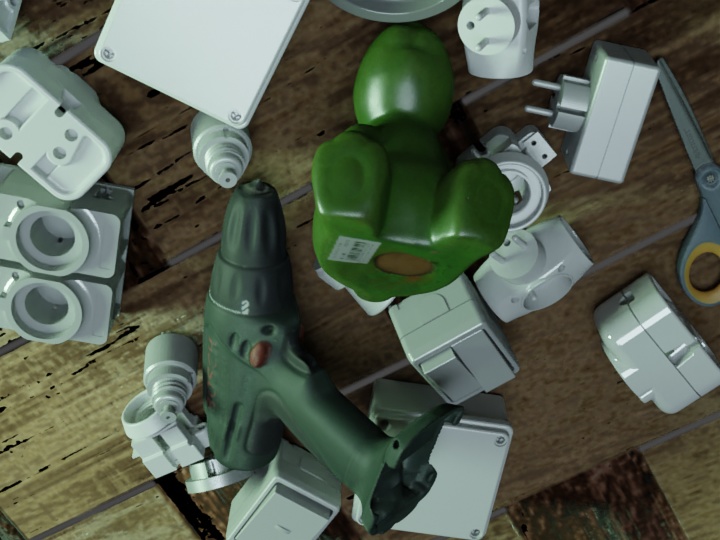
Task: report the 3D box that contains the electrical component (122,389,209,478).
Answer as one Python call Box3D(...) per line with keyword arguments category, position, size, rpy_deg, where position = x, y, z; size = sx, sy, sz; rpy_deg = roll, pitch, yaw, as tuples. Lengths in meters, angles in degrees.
Box3D(category="electrical component", position=(-0.155, 0.125, 0.844), size=(0.066, 0.048, 0.055), rpy_deg=(-24, 121, 11))

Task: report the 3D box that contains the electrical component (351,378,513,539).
Box3D(category="electrical component", position=(0.055, 0.149, 0.849), size=(0.109, 0.056, 0.108), rpy_deg=(9, 115, -4))

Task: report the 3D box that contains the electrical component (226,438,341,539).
Box3D(category="electrical component", position=(-0.065, 0.197, 0.869), size=(0.062, 0.061, 0.096), rpy_deg=(31, 112, -14))

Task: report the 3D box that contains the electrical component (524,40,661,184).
Box3D(category="electrical component", position=(0.151, -0.111, 0.730), size=(0.076, 0.047, 0.083), rpy_deg=(11, 116, -4))

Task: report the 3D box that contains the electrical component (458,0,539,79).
Box3D(category="electrical component", position=(0.086, -0.161, 0.690), size=(0.043, 0.079, 0.077), rpy_deg=(7, 117, 20))

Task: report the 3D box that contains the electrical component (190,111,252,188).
Box3D(category="electrical component", position=(-0.093, -0.081, 0.731), size=(0.040, 0.078, 0.040), rpy_deg=(-6, 127, -9))

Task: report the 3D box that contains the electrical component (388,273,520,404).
Box3D(category="electrical component", position=(0.073, 0.056, 0.787), size=(0.062, 0.061, 0.096), rpy_deg=(-30, 140, 10))

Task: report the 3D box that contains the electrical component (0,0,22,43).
Box3D(category="electrical component", position=(-0.259, -0.171, 0.696), size=(0.055, 0.048, 0.066), rpy_deg=(-7, 150, 20))

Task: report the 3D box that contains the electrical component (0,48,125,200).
Box3D(category="electrical component", position=(-0.210, -0.101, 0.728), size=(0.054, 0.059, 0.095), rpy_deg=(-41, 109, 17))

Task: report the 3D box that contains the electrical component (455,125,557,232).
Box3D(category="electrical component", position=(0.100, -0.061, 0.748), size=(0.078, 0.057, 0.058), rpy_deg=(-38, 110, 16))

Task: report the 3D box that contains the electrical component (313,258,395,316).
Box3D(category="electrical component", position=(0.000, 0.000, 0.784), size=(0.055, 0.045, 0.045), rpy_deg=(37, 110, -16))

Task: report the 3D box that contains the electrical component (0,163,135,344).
Box3D(category="electrical component", position=(-0.265, -0.017, 0.767), size=(0.186, 0.060, 0.105), rpy_deg=(10, 115, -5))

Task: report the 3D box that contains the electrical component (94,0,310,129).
Box3D(category="electrical component", position=(-0.100, -0.166, 0.698), size=(0.109, 0.056, 0.108), rpy_deg=(25, 113, -11))

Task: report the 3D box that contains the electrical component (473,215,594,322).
Box3D(category="electrical component", position=(0.118, -0.005, 0.770), size=(0.077, 0.044, 0.079), rpy_deg=(-36, 148, 16))

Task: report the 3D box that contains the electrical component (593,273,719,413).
Box3D(category="electrical component", position=(0.221, 0.058, 0.807), size=(0.059, 0.053, 0.095), rpy_deg=(-37, 110, 16))

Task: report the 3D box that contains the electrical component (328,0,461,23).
Box3D(category="electrical component", position=(0.021, -0.212, 0.662), size=(0.108, 0.060, 0.108), rpy_deg=(3, 149, 2))

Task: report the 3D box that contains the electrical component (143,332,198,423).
Box3D(category="electrical component", position=(-0.143, 0.082, 0.809), size=(0.040, 0.078, 0.040), rpy_deg=(-3, 129, -4))
